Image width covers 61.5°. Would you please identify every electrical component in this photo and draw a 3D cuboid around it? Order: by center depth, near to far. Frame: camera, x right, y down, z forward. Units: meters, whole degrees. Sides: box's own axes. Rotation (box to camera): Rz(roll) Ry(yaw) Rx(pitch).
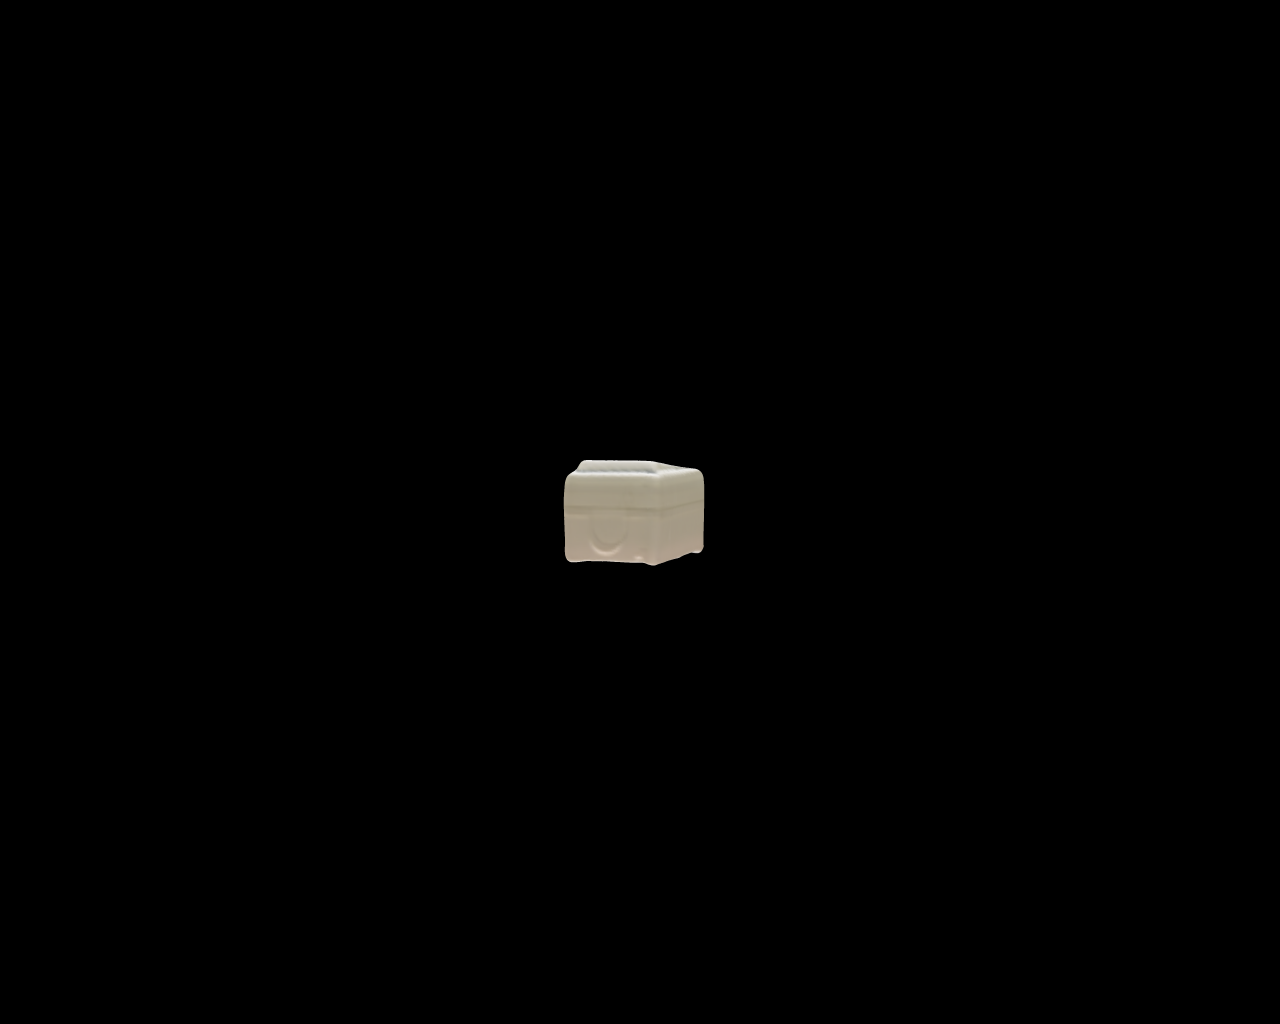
[{"bbox_3d":[0.001,-0.003,0.650,0.062,0.061,0.096,2,5,24],"label":"electrical component"}]
